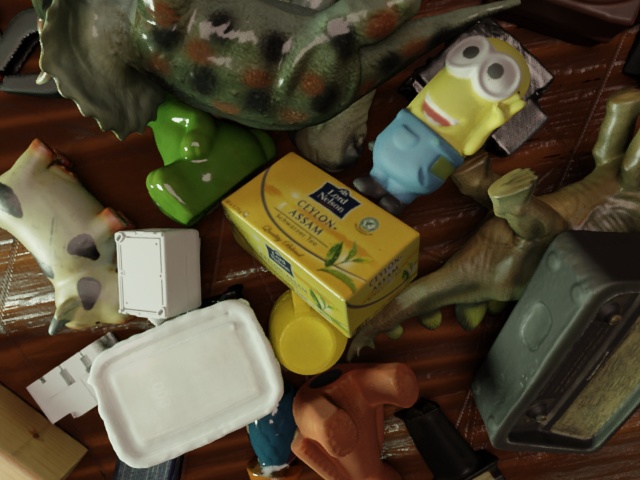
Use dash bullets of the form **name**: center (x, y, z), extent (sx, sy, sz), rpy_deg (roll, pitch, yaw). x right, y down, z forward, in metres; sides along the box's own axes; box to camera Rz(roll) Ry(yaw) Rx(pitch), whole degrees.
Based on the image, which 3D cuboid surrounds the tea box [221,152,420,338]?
- **tea box**: center (-0.001, -0.002, 0.507), extent (0.170, 0.068, 0.098), rpy_deg (35, 63, 31)

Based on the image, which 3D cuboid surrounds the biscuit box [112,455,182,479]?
- **biscuit box**: center (-0.187, 0.251, 0.580), extent (0.063, 0.059, 0.202), rpy_deg (14, 93, -2)

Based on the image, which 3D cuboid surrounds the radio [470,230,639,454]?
- **radio**: center (0.239, 0.101, 0.491), extent (0.131, 0.073, 0.229), rpy_deg (6, 124, -14)

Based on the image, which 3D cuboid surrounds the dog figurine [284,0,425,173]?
- **dog figurine**: center (-0.007, -0.179, 0.522), extent (0.172, 0.121, 0.190), rpy_deg (27, 94, -2)

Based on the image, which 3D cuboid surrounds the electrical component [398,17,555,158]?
- **electrical component**: center (0.167, -0.152, 0.557), extent (0.134, 0.058, 0.115), rpy_deg (44, 95, -3)

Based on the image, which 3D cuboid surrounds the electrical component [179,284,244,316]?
- **electrical component**: center (-0.102, 0.114, 0.577), extent (0.075, 0.048, 0.119), rpy_deg (-20, 94, 1)

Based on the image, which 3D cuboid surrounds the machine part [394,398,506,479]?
- **machine part**: center (0.142, 0.234, 0.593), extent (0.084, 0.039, 0.139), rpy_deg (-37, 95, 10)

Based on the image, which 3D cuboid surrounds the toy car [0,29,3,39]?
- **toy car**: center (-0.415, -0.174, 0.554), extent (0.089, 0.053, 0.202), rpy_deg (38, 89, 2)

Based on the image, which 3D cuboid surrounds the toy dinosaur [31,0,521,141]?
- **toy dinosaur**: center (-0.048, -0.156, 0.433), extent (0.405, 0.131, 0.192), rpy_deg (12, 119, -9)

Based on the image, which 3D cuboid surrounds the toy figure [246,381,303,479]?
- **toy figure**: center (-0.048, 0.232, 0.581), extent (0.058, 0.064, 0.154), rpy_deg (-5, 101, -37)

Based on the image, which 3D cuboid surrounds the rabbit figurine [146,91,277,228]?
- **rabbit figurine**: center (-0.134, -0.118, 0.525), extent (0.159, 0.121, 0.170), rpy_deg (-41, 96, -3)

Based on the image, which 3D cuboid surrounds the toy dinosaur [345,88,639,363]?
- **toy dinosaur**: center (0.208, 0.004, 0.521), extent (0.472, 0.105, 0.198), rpy_deg (-23, 116, 15)

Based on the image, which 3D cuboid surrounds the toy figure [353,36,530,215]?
- **toy figure**: center (0.110, -0.105, 0.495), extent (0.082, 0.089, 0.180), rpy_deg (38, 108, -4)

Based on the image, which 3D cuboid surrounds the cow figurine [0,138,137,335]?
- **cow figurine**: center (-0.257, 0.009, 0.552), extent (0.127, 0.085, 0.195), rpy_deg (-43, 95, -4)

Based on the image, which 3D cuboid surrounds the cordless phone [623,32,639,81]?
- **cordless phone**: center (0.381, -0.210, 0.491), extent (0.089, 0.184, 0.146), rpy_deg (21, 94, 2)

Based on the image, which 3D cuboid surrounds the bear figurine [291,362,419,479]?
- **bear figurine**: center (0.047, 0.228, 0.540), extent (0.120, 0.132, 0.195), rpy_deg (-23, 94, -30)

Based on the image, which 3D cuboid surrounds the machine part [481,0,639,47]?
- **machine part**: center (0.263, -0.314, 0.533), extent (0.201, 0.087, 0.201), rpy_deg (18, 95, -2)
